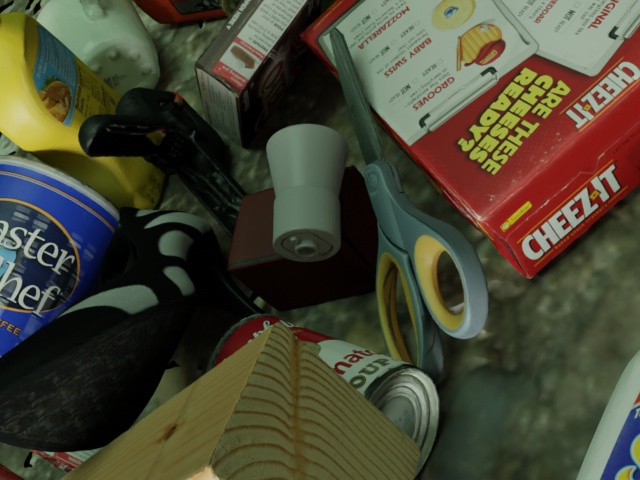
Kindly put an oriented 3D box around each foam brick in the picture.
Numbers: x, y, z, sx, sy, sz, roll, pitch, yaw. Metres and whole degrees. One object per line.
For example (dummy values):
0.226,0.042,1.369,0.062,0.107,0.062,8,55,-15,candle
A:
-0.004,0.001,0.607,0.078,0.053,0.051,-14,52,28,foam brick

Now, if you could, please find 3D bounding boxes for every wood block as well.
-0.066,0.137,0.469,0.206,0.090,0.090,-38,16,33,wood block

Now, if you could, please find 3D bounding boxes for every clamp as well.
-0.088,-0.056,0.690,0.039,0.120,0.171,-48,12,15,clamp

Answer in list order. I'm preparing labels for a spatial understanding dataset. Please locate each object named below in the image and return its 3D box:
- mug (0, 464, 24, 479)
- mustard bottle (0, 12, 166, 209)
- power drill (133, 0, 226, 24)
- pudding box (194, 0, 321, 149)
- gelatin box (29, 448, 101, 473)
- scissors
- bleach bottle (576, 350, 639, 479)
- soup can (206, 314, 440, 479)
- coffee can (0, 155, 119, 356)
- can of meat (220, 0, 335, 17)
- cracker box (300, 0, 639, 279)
-0.169,0.177,0.582,0.117,0.093,0.081,22,69,30,mug
-0.182,-0.094,0.710,0.058,0.191,0.096,-26,46,20,mustard bottle
-0.087,-0.264,0.861,0.185,0.057,0.187,-1,59,37,power drill
-0.038,-0.117,0.682,0.039,0.113,0.090,32,80,7,pudding box
-0.113,0.123,0.585,0.089,0.073,0.030,12,68,41,gelatin box
0.043,-0.027,0.539,0.096,0.016,0.202,-23,74,61,scissors
0.145,0.094,0.419,0.103,0.068,0.250,1,58,37,bleach bottle
0.000,0.082,0.533,0.102,0.068,0.068,15,69,42,soup can
-0.201,0.030,0.698,0.103,0.102,0.140,4,63,39,coffee can
-0.009,-0.191,0.750,0.102,0.057,0.084,-2,57,36,can of meat
0.106,-0.104,0.588,0.164,0.072,0.214,-42,44,5,cracker box
